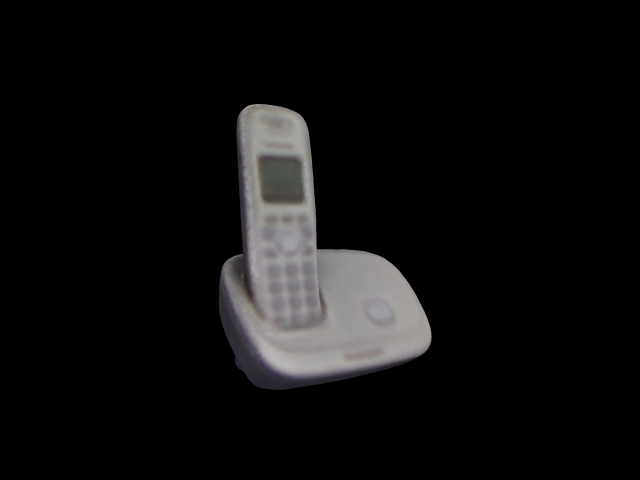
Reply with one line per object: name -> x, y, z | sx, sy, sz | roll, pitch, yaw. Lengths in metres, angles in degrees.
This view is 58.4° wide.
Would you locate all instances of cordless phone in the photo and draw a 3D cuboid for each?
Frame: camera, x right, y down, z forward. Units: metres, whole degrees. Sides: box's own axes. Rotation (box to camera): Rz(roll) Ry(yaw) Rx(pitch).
cordless phone -> 0.004, 0.001, 0.400 | 0.148, 0.185, 0.093 | -2, 3, -35
